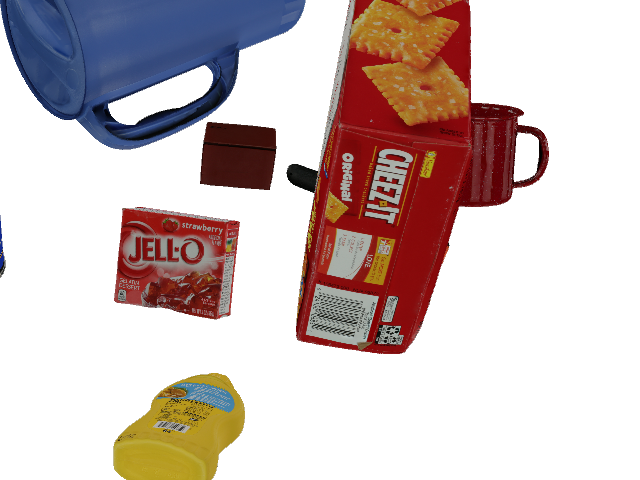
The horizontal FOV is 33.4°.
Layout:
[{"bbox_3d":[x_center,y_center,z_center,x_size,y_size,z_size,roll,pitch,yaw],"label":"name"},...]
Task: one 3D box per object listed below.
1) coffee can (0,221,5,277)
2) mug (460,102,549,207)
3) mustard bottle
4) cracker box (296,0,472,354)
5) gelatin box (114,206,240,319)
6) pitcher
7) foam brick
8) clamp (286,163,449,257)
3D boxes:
[{"bbox_3d":[-0.226,-0.046,0.573,0.103,0.140,0.103,3,25,-1],"label":"coffee can"},{"bbox_3d":[0.145,-0.077,0.958,0.117,0.081,0.093,4,15,13],"label":"mug"},{"bbox_3d":[-0.129,0.183,1.080,0.096,0.058,0.191,7,20,12],"label":"mustard bottle"},{"bbox_3d":[0.040,-0.068,0.609,0.072,0.213,0.164,10,-44,-1],"label":"cracker box"},{"bbox_3d":[-0.109,0.016,0.803,0.089,0.073,0.030,9,6,18],"label":"gelatin box"},{"bbox_3d":[-0.129,-0.188,0.898,0.242,0.149,0.145,-25,44,-33],"label":"pitcher"},{"bbox_3d":[-0.088,-0.091,1.148,0.078,0.051,0.053,5,30,-4],"label":"foam brick"},{"bbox_3d":[0.069,-0.044,1.267,0.164,0.036,0.210,-16,52,-29],"label":"clamp"}]
